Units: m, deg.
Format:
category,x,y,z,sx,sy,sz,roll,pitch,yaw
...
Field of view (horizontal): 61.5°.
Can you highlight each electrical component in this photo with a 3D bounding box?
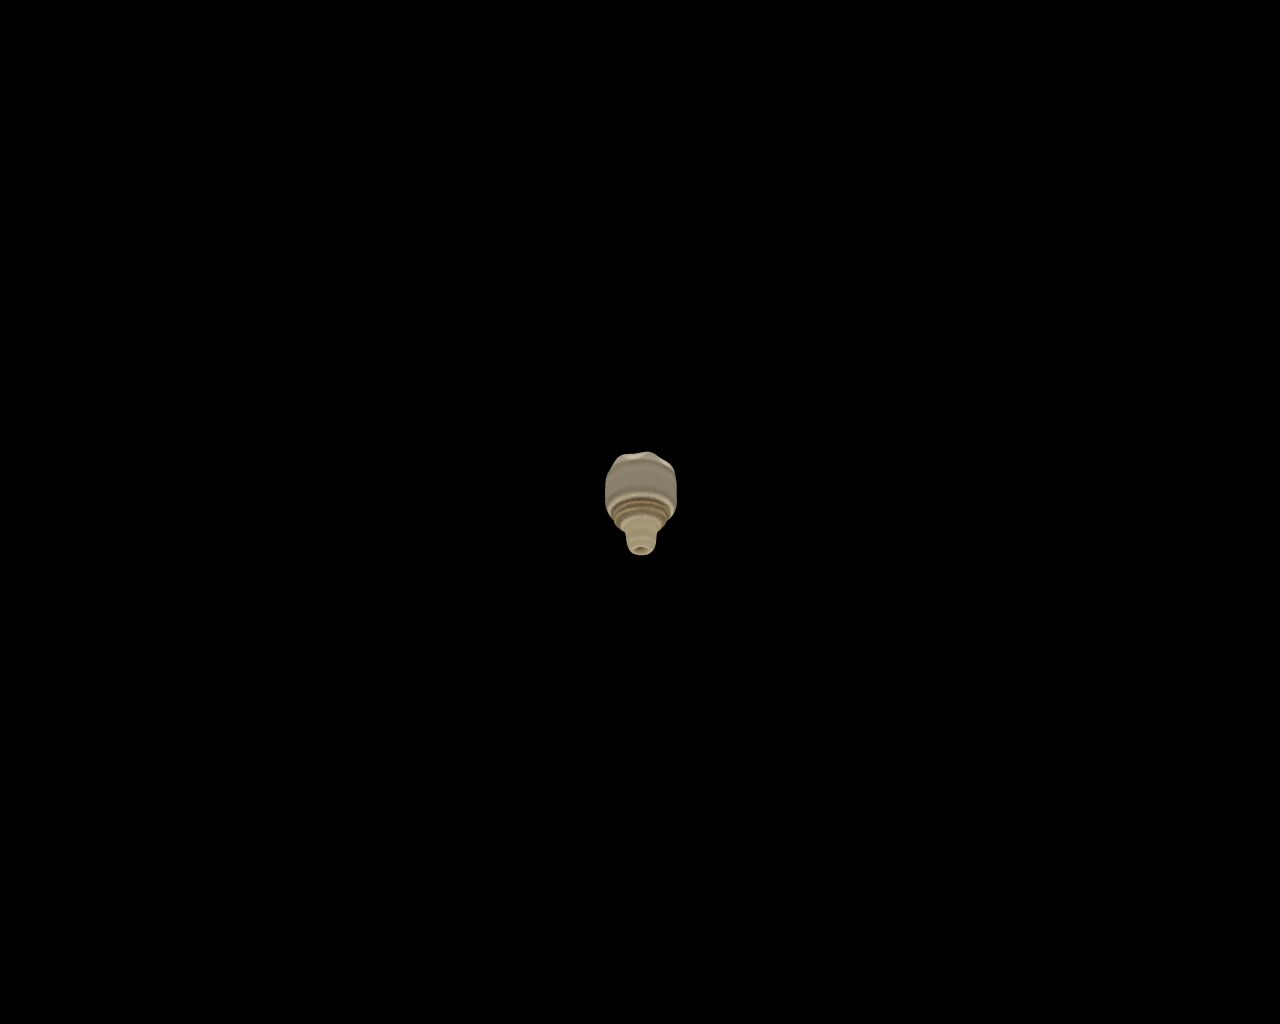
category,x,y,z,sx,sy,sz,roll,pitch,yaw
electrical component,0.001,-0.003,0.650,0.043,0.062,0.043,0,-31,0
